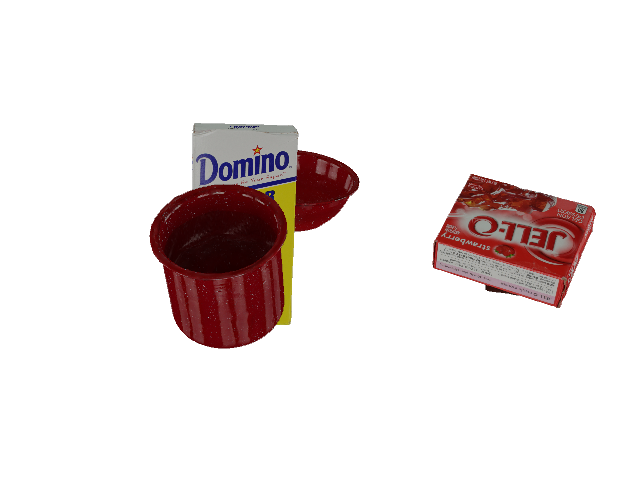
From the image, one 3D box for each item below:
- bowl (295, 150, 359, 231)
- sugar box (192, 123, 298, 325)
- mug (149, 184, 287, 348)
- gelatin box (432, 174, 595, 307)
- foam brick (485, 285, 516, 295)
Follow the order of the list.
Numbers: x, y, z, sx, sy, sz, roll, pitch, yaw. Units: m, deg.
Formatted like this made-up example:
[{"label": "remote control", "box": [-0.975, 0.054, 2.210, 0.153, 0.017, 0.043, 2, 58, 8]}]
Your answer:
[{"label": "bowl", "box": [-0.037, -0.055, 1.273, 0.162, 0.055, 0.162, 5, 26, -3]}, {"label": "sugar box", "box": [-0.069, -0.014, 0.949, 0.093, 0.176, 0.048, 0, 15, -7]}, {"label": "mug", "box": [-0.074, 0.014, 0.752, 0.093, 0.081, 0.117, -27, 49, -23]}, {"label": "gelatin box", "box": [0.128, -0.002, 0.703, 0.089, 0.030, 0.073, 17, 47, 18]}, {"label": "foam brick", "box": [0.179, 0.006, 0.939, 0.053, 0.078, 0.051, 7, 16, 23]}]
